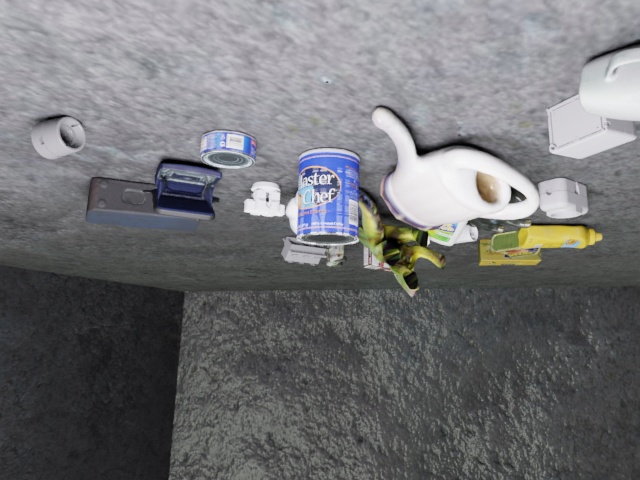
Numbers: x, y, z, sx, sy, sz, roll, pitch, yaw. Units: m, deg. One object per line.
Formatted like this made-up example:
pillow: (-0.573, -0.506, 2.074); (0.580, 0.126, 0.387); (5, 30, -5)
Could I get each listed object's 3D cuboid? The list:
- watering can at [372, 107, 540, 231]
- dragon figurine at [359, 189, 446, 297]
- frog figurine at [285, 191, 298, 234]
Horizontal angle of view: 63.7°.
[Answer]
watering can: (0.175, -0.099, 0.803); (0.345, 0.105, 0.222); (22, 161, -24)
dragon figurine: (0.133, 0.000, 1.188); (0.404, 0.123, 0.244); (48, 165, -26)
frog figurine: (0.003, -0.051, 1.014); (0.137, 0.123, 0.159); (23, 178, -5)
